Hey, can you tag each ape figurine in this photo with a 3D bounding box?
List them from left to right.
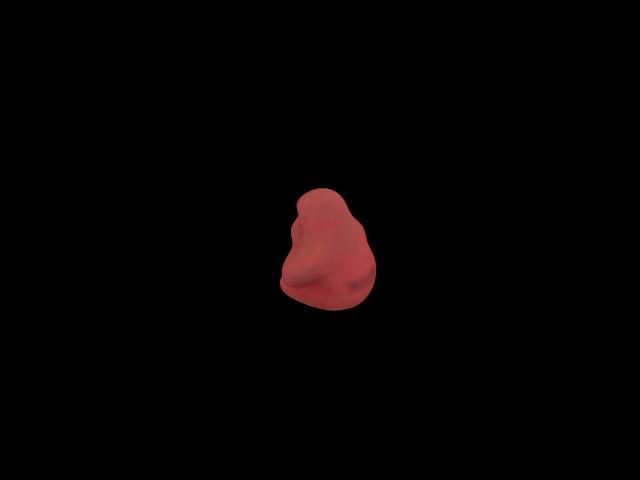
[{"bbox_3d":[0.004,0.001,0.400,0.078,0.092,0.076,-33,53,-29],"label":"ape figurine"}]
